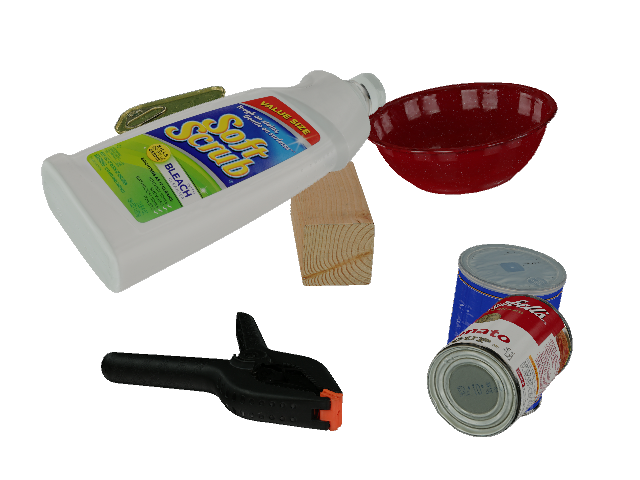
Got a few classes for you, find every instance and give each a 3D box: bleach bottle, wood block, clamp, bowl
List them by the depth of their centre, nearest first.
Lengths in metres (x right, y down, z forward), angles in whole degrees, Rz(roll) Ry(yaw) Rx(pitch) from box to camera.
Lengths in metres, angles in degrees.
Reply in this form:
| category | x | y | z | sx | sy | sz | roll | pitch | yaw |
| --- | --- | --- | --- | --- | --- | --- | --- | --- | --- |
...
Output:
| category | x | y | z | sx | sy | sz | roll | pitch | yaw |
| --- | --- | --- | --- | --- | --- | --- | --- | --- | --- |
| bleach bottle | -0.063 | -0.063 | 0.760 | 0.250 | 0.103 | 0.068 | -30 | -21 | -24 |
| clamp | -0.056 | 0.108 | 0.897 | 0.210 | 0.036 | 0.164 | 13 | 21 | 35 |
| bowl | 0.119 | -0.082 | 0.897 | 0.162 | 0.055 | 0.162 | -9 | 25 | 4 |
| wood block | 0.012 | -0.027 | 1.437 | 0.090 | 0.090 | 0.206 | -1 | 27 | -6 |

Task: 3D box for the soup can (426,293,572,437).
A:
| category | x | y | z | sx | sy | sz | roll | pitch | yaw |
| --- | --- | --- | --- | --- | --- | --- | --- | --- | --- |
| soup can | 0.124 | 0.085 | 0.734 | 0.069 | 0.068 | 0.102 | 0 | 16 | 33 |

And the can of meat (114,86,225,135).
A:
| category | x | y | z | sx | sy | sz | roll | pitch | yaw |
| --- | --- | --- | --- | --- | --- | --- | --- | --- | --- |
| can of meat | -0.124 | -0.083 | 0.972 | 0.102 | 0.084 | 0.057 | -12 | 30 | 10 |

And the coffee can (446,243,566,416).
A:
| category | x | y | z | sx | sy | sz | roll | pitch | yaw |
| --- | --- | --- | --- | --- | --- | --- | --- | --- | --- |
| coffee can | 0.177 | 0.087 | 1.046 | 0.103 | 0.140 | 0.103 | 4 | 24 | -2 |
